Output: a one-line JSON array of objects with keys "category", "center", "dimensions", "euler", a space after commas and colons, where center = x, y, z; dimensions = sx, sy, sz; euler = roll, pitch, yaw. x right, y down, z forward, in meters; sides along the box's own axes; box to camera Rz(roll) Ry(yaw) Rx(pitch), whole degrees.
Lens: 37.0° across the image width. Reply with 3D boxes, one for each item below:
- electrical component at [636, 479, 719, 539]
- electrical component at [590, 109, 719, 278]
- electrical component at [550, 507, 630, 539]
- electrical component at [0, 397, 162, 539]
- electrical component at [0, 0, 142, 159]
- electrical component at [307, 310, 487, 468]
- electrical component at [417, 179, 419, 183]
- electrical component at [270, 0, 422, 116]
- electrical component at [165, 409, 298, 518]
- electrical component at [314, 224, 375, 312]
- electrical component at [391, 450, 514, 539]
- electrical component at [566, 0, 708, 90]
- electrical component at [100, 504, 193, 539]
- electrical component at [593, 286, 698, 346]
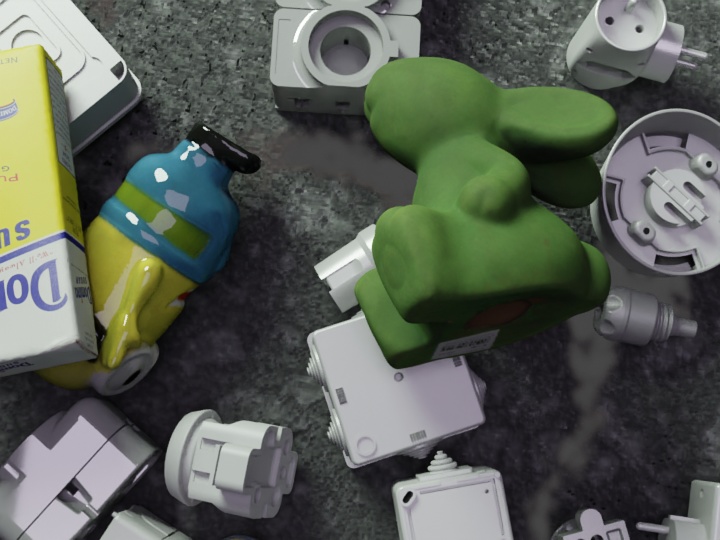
[{"category": "electrical component", "center": [0.202, 0.168, 0.645], "dimensions": [0.076, 0.047, 0.083], "euler": [9, 82, 0]}, {"category": "electrical component", "center": [0.192, -0.044, 0.667], "dimensions": [0.099, 0.064, 0.099], "euler": [0, 82, -2]}, {"category": "electrical component", "center": [0.138, 0.172, 0.638], "dimensions": [0.048, 0.055, 0.066], "euler": [-14, 82, -4]}, {"category": "electrical component", "center": [-0.173, 0.123, 0.637], "dimensions": [0.059, 0.053, 0.095], "euler": [41, 83, 4]}, {"category": "electrical component", "center": [-0.200, -0.131, 0.672], "dimensions": [0.078, 0.057, 0.113], "euler": [-41, 85, -7]}, {"category": "electrical component", "center": [0.022, 0.066, 0.654], "dimensions": [0.100, 0.048, 0.099], "euler": [-18, 83, -5]}, {"category": "electrical component", "center": [0.060, -0.047, 0.672], "dimensions": [0.066, 0.047, 0.076], "euler": [-24, 84, -3]}, {"category": "electrical component", "center": [-0.007, -0.179, 0.682], "dimensions": [0.089, 0.061, 0.150], "euler": [3, 82, -1]}, {"category": "electrical component", "center": [-0.078, 0.114, 0.635], "dimensions": [0.057, 0.078, 0.058], "euler": [8, 82, 19]}, {"category": "electrical component", "center": [0.000, 0.000, 0.668], "dimensions": [0.046, 0.040, 0.040], "euler": [-32, 84, 0]}, {"category": "electrical component", "center": [0.055, 0.154, 0.635], "dimensions": [0.062, 0.061, 0.096], "euler": [-10, 84, -3]}, {"category": "electrical component", "center": [0.177, -0.140, 0.674], "dimensions": [0.079, 0.077, 0.043], "euler": [15, 82, 0]}, {"category": "electrical component", "center": [-0.137, 0.193, 0.623], "dimensions": [0.061, 0.061, 0.096], "euler": [32, 83, 4]}, {"category": "electrical component", "center": [0.179, 0.031, 0.671], "dimensions": [0.061, 0.035, 0.035], "euler": [12, 82, -3]}]
